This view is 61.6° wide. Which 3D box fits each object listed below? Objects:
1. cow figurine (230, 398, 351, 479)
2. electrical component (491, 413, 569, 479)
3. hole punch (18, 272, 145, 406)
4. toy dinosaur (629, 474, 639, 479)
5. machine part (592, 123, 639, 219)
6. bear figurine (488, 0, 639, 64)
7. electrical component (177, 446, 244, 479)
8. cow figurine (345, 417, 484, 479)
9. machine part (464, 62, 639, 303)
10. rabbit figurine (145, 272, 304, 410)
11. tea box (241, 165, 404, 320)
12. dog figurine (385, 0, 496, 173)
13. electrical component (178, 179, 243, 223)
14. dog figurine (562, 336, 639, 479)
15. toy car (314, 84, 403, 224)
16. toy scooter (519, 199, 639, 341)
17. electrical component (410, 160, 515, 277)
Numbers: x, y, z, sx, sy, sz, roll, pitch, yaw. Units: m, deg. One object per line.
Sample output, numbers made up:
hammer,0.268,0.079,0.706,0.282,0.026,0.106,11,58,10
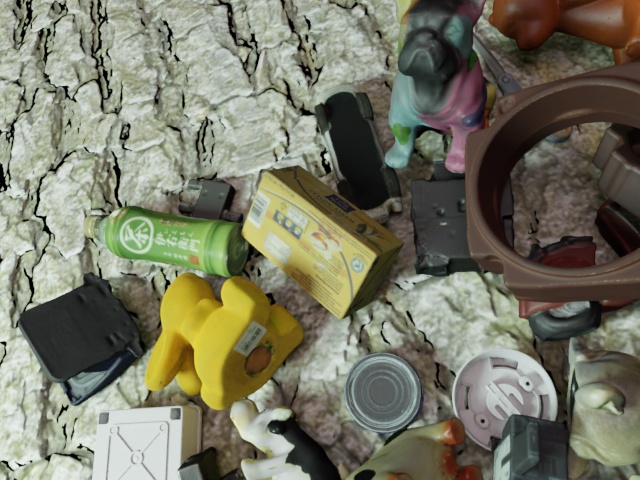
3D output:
cow figurine,-0.029,0.233,0.567,0.098,0.068,0.167,-27,70,-3
electrical component,0.179,0.187,0.451,0.048,0.119,0.075,10,51,6
hole punch,-0.291,0.127,0.669,0.116,0.092,0.142,-28,60,-31
toy dinosaur,0.380,0.248,0.407,0.405,0.131,0.192,-10,84,-14
machine part,0.378,-0.071,0.554,0.179,0.056,0.179,1,51,-1
bear figurine,0.294,-0.253,0.637,0.196,0.120,0.132,6,76,17
electrical component,-0.111,0.261,0.564,0.045,0.102,0.078,-19,77,2
cow figurine,0.048,0.240,0.490,0.127,0.195,0.085,-30,84,45
machine part,0.241,-0.048,0.497,0.202,0.087,0.201,-7,71,32
rabbit figurine,-0.127,0.108,0.628,0.173,0.121,0.162,32,90,36
tea box,-0.001,-0.002,0.623,0.170,0.068,0.098,39,122,21
dog figurine,0.133,-0.189,0.573,0.109,0.219,0.191,14,48,22
electrical component,-0.142,-0.051,0.721,0.094,0.021,0.063,13,74,18
dog figurine,0.314,0.156,0.462,0.191,0.172,0.121,4,83,22
toy car,0.046,-0.109,0.679,0.074,0.056,0.202,-16,69,1
toy scooter,0.289,0.025,0.562,0.184,0.075,0.135,-14,67,6
electrical component,0.163,-0.027,0.620,0.115,0.058,0.134,-4,70,10
